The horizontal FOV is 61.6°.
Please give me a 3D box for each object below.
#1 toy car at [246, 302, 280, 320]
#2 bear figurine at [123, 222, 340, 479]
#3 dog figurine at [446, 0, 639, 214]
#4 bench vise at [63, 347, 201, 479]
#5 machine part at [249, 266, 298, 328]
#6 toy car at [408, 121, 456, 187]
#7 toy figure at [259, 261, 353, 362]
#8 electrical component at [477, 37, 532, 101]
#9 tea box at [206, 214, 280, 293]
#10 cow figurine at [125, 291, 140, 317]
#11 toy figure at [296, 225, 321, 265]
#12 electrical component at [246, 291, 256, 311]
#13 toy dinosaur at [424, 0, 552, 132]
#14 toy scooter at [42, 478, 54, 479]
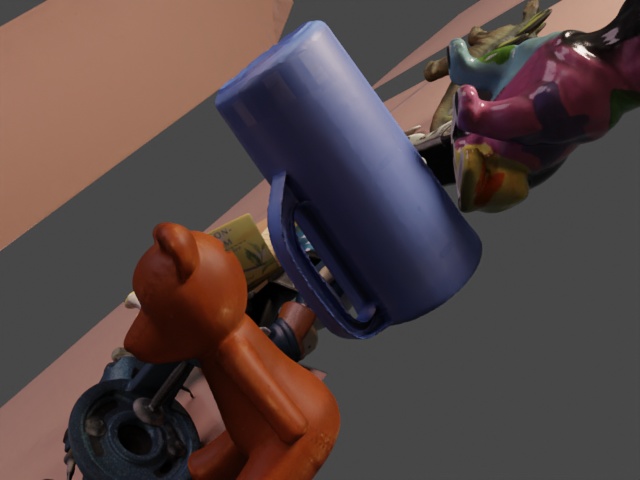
[{"bbox_3d":[-0.138,0.120,0.665,0.202,0.053,0.089,-8,25,24],"label":"toy car"},{"bbox_3d":[-0.077,0.089,0.367,0.132,0.195,0.120,-43,18,-13],"label":"bear figurine"},{"bbox_3d":[0.223,-0.111,0.457,0.219,0.191,0.108,-3,45,14],"label":"dog figurine"},{"bbox_3d":[-0.158,0.147,0.500,0.240,0.129,0.224,-52,17,20],"label":"bench vise"},{"bbox_3d":[-0.062,0.086,0.577,0.084,0.039,0.139,-26,35,57],"label":"machine part"},{"bbox_3d":[0.148,-0.099,0.646,0.056,0.073,0.202,-45,16,-20],"label":"toy car"},{"bbox_3d":[-0.010,0.071,0.531,0.058,0.064,0.154,2,38,41],"label":"toy figure"},{"bbox_3d":[0.221,-0.165,0.629,0.134,0.058,0.115,-12,56,64],"label":"electrical component"},{"bbox_3d":[-0.116,0.039,0.586,0.098,0.068,0.169,-29,-4,-23],"label":"tea box"},{"bbox_3d":[-0.232,0.128,0.834,0.068,0.098,0.167,-46,-20,-25],"label":"cow figurine"},{"bbox_3d":[0.001,-0.004,0.680,0.082,0.089,0.180,-26,18,20],"label":"toy figure"},{"bbox_3d":[-0.115,0.092,0.727,0.094,0.063,0.021,-19,54,27],"label":"electrical component"},{"bbox_3d":[0.263,-0.267,0.844,0.471,0.105,0.199,-51,22,-26],"label":"toy dinosaur"},{"bbox_3d":[-0.272,0.294,0.457,0.135,0.075,0.184,-49,17,-20],"label":"toy scooter"}]
